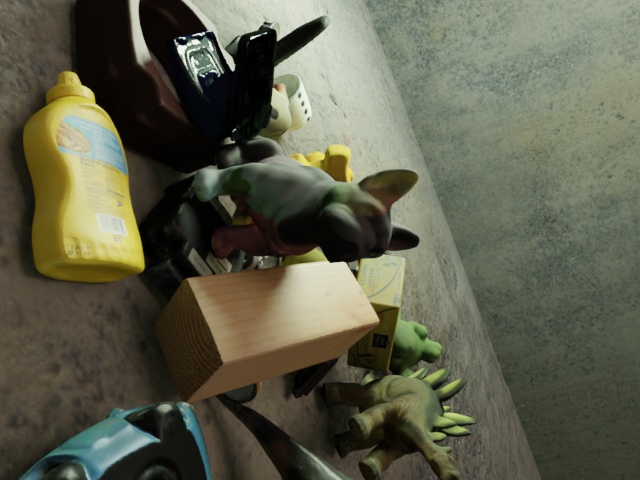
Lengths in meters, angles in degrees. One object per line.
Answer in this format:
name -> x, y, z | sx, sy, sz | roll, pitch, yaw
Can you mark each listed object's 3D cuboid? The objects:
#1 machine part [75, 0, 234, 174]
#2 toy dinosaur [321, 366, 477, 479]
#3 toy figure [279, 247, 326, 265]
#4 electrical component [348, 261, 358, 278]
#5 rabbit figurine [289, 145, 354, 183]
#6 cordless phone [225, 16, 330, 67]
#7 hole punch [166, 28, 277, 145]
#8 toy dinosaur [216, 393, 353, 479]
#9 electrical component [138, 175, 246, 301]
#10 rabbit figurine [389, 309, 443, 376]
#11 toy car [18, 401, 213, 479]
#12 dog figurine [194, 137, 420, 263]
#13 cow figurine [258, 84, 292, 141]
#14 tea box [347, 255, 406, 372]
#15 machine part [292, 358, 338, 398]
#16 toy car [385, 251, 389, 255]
machine part -> -0.180, -0.192, 0.627 | 0.201, 0.087, 0.201 | 27, 49, -61
toy dinosaur -> 0.109, 0.249, 0.798 | 0.471, 0.199, 0.105 | -179, -101, -78
toy figure -> -0.005, -0.005, 0.848 | 0.082, 0.089, 0.180 | 27, 57, 1
electrical component -> 0.057, 0.051, 0.895 | 0.102, 0.045, 0.078 | 20, 56, -66
rabbit figurine -> 0.010, -0.107, 0.994 | 0.173, 0.122, 0.162 | -110, 174, -66
cordless phone -> -0.061, -0.341, 0.917 | 0.088, 0.184, 0.147 | 55, 26, -25
hole punch -> -0.104, -0.170, 0.585 | 0.142, 0.092, 0.115 | -70, 166, -63
toy dinosaur -> 0.028, 0.323, 0.535 | 0.404, 0.192, 0.131 | 69, 19, -8
electrical component -> -0.139, 0.008, 0.589 | 0.114, 0.058, 0.134 | 57, 24, -27
rabbit figurine -> 0.159, 0.188, 1.051 | 0.159, 0.121, 0.170 | 61, 2, 22
toy car -> -0.148, 0.177, 0.351 | 0.161, 0.103, 0.109 | -9, 82, -65
dog figurine -> -0.005, -0.041, 0.566 | 0.191, 0.219, 0.108 | -68, 156, -59
cow figurine -> -0.109, -0.208, 0.827 | 0.194, 0.085, 0.127 | 20, 47, -64
tea box -> 0.082, 0.110, 0.804 | 0.169, 0.068, 0.098 | 93, 10, -45
machine part -> 0.000, 0.177, 0.774 | 0.039, 0.084, 0.139 | 33, 7, 8
toy car -> 0.075, -0.014, 1.094 | 0.202, 0.089, 0.053 | 64, 25, -14
